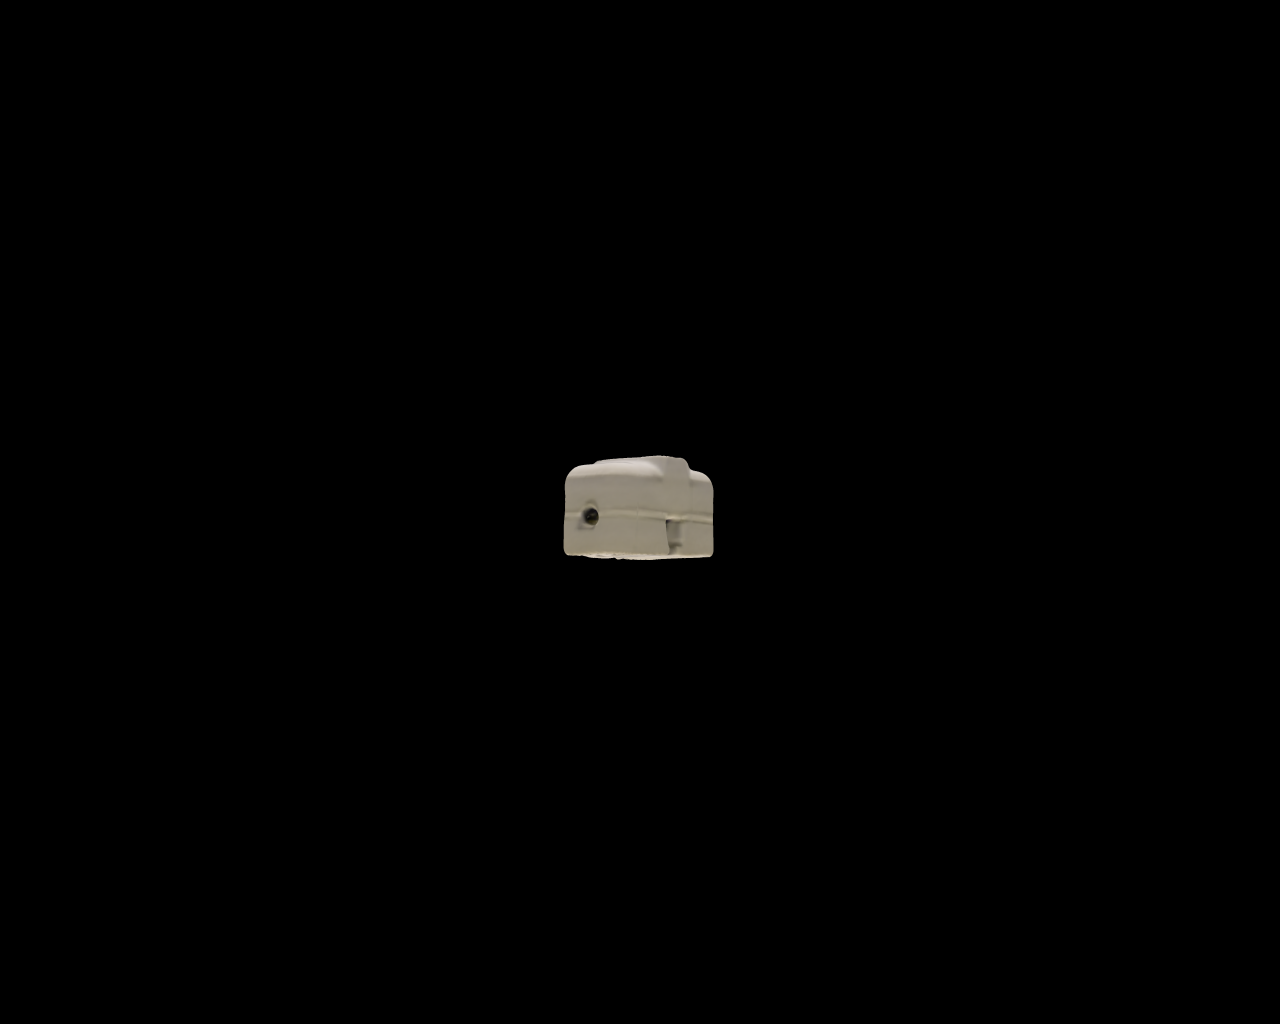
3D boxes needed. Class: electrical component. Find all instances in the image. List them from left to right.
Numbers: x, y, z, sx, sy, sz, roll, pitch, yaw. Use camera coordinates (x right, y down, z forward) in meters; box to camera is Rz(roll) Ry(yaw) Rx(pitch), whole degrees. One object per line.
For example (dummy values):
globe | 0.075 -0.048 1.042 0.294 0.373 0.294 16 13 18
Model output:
electrical component | 0.001 -0.003 0.650 0.053 0.059 0.095 -4 -6 39
